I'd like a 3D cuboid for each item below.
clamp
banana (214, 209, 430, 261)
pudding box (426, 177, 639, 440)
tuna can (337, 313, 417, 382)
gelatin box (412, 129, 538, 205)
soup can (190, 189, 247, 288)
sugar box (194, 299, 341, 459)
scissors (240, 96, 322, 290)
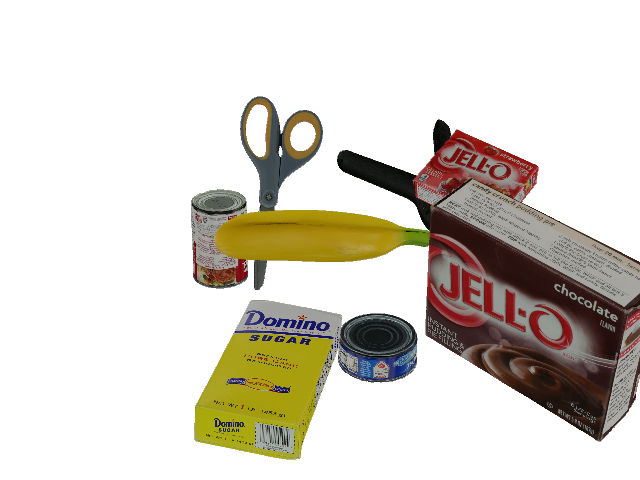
[{"bbox_3d":[0.127,-0.054,1.215,0.164,0.210,0.036,-15,-38,-27],"label":"clamp"},{"bbox_3d":[-0.018,0.000,0.805,0.198,0.037,0.069,2,-15,36],"label":"banana"},{"bbox_3d":[0.105,0.032,0.524,0.114,0.090,0.039,29,51,31],"label":"pudding box"},{"bbox_3d":[0.061,0.114,1.143,0.086,0.034,0.086,-1,29,0],"label":"tuna can"},{"bbox_3d":[0.140,-0.054,0.968,0.089,0.073,0.030,29,-27,26],"label":"gelatin box"},{"bbox_3d":[-0.122,-0.003,1.292,0.068,0.102,0.068,1,26,-1],"label":"soup can"},{"bbox_3d":[-0.043,0.119,0.959,0.093,0.048,0.176,10,32,8],"label":"sugar box"},{"bbox_3d":[-0.036,-0.054,1.112,0.096,0.202,0.016,-8,-8,-10],"label":"scissors"}]
